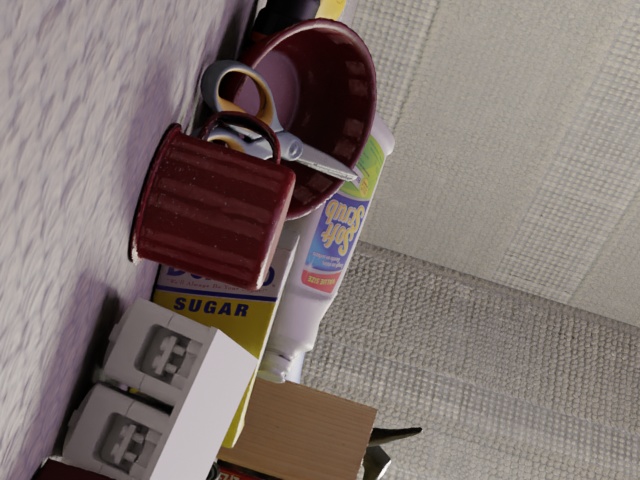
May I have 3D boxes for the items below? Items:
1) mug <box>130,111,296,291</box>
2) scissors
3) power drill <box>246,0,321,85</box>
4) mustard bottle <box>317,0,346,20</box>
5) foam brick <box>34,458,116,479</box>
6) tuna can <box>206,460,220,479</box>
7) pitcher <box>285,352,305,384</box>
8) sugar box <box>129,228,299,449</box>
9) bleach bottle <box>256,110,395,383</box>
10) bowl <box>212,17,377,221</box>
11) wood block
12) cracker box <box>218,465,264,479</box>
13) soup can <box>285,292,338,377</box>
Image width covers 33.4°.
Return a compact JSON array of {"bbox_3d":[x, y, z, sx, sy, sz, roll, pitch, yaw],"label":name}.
[{"bbox_3d":[-0.061,-0.028,0.672,0.093,0.081,0.117,106,1,-67],"label":"mug"},{"bbox_3d":[-0.037,-0.056,0.780,0.096,0.016,0.201,-57,144,-9],"label":"scissors"},{"bbox_3d":[-0.034,-0.159,0.949,0.187,0.057,0.184,-55,166,-80],"label":"power drill"},{"bbox_3d":[0.012,-0.297,1.009,0.192,0.058,0.096,106,11,-45],"label":"mustard bottle"},{"bbox_3d":[-0.138,0.170,0.576,0.051,0.053,0.078,-72,180,-67],"label":"foam brick"},{"bbox_3d":[-0.127,0.193,0.874,0.086,0.086,0.034,-70,179,-81],"label":"tuna can"},{"bbox_3d":[-0.064,0.051,1.183,0.149,0.144,0.243,37,-61,52],"label":"pitcher"},{"bbox_3d":[-0.084,0.065,0.815,0.048,0.093,0.176,-69,176,-67],"label":"sugar box"},{"bbox_3d":[-0.006,0.001,0.907,0.102,0.068,0.250,45,55,-53],"label":"bleach bottle"},{"bbox_3d":[-0.030,-0.098,0.825,0.161,0.055,0.162,-26,129,-37],"label":"bowl"},{"bbox_3d":[-0.058,0.175,1.036,0.090,0.206,0.091,104,3,-83],"label":"wood block"},{"bbox_3d":[-0.130,0.335,1.085,0.072,0.164,0.213,117,-9,-80],"label":"cracker box"},{"bbox_3d":[-0.036,0.079,1.087,0.102,0.068,0.068,-59,177,-9],"label":"soup can"}]
